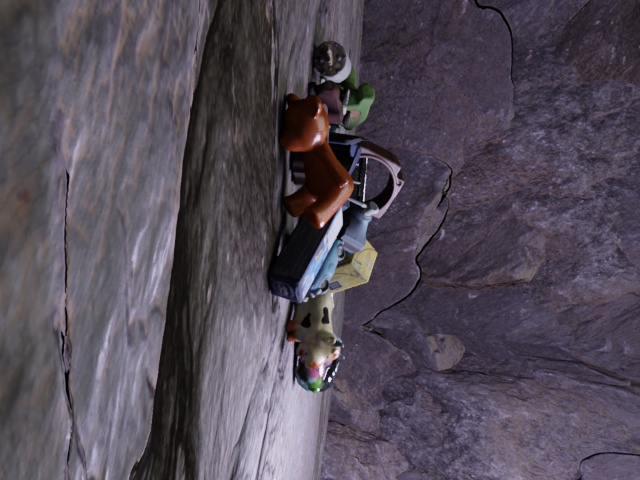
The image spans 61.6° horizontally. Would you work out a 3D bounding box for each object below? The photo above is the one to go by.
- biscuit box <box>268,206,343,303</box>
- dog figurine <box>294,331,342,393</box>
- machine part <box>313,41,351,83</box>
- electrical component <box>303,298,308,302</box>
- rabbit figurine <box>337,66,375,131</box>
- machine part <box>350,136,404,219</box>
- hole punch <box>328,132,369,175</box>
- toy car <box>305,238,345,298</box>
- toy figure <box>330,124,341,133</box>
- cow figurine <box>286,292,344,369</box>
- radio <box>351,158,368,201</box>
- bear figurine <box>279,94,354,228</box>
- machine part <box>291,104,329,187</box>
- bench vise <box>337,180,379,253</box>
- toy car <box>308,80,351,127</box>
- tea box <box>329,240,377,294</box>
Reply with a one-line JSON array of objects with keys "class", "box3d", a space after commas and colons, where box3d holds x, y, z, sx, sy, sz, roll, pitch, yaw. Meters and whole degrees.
[{"class": "biscuit box", "box3d": [-0.023, 0.014, 0.952, 0.059, 0.063, 0.203, 84, 27, -46]}, {"class": "dog figurine", "box3d": [-0.014, 0.264, 1.309, 0.219, 0.109, 0.191, 73, 25, -64]}, {"class": "machine part", "box3d": [0.031, -0.412, 1.255, 0.243, 0.079, 0.079, -63, 158, -77]}, {"class": "electrical component", "box3d": [-0.040, 0.083, 1.143, 0.102, 0.045, 0.078, -77, 172, -53]}, {"class": "rabbit figurine", "box3d": [0.079, -0.389, 1.427, 0.159, 0.121, 0.170, 73, 9, -63]}, {"class": "machine part", "box3d": [0.110, -0.161, 1.458, 0.201, 0.201, 0.087, -58, -163, 25]}, {"class": "hole punch", "box3d": [0.030, -0.196, 1.208, 0.116, 0.142, 0.092, -40, 134, -62]}, {"class": "toy car", "box3d": [-0.026, 0.033, 1.050, 0.102, 0.109, 0.162, 58, 40, -34]}, {"class": "toy figure", "box3d": [0.020, -0.256, 1.402, 0.064, 0.058, 0.154, 42, 38, -27]}, {"class": "cow figurine", "box3d": [-0.008, 0.191, 1.167, 0.085, 0.127, 0.195, 85, 9, -47]}, {"class": "radio", "box3d": [0.080, -0.184, 1.679, 0.073, 0.131, 0.229, -78, 171, -64]}, {"class": "bear figurine", "box3d": [-0.022, -0.138, 0.902, 0.132, 0.120, 0.195, -41, 126, -16]}, {"class": "machine part", "box3d": [-0.019, -0.187, 1.064, 0.179, 0.056, 0.179, 4, 91, -83]}, {"class": "bench vise", "box3d": [0.041, -0.074, 1.211, 0.223, 0.129, 0.241, -44, -147, 47]}, {"class": "toy car", "box3d": [0.026, -0.311, 1.229, 0.202, 0.089, 0.053, 46, 53, -81]}, {"class": "tea box", "box3d": [0.038, 0.063, 1.235, 0.068, 0.170, 0.098, 48, 43, -23]}]
